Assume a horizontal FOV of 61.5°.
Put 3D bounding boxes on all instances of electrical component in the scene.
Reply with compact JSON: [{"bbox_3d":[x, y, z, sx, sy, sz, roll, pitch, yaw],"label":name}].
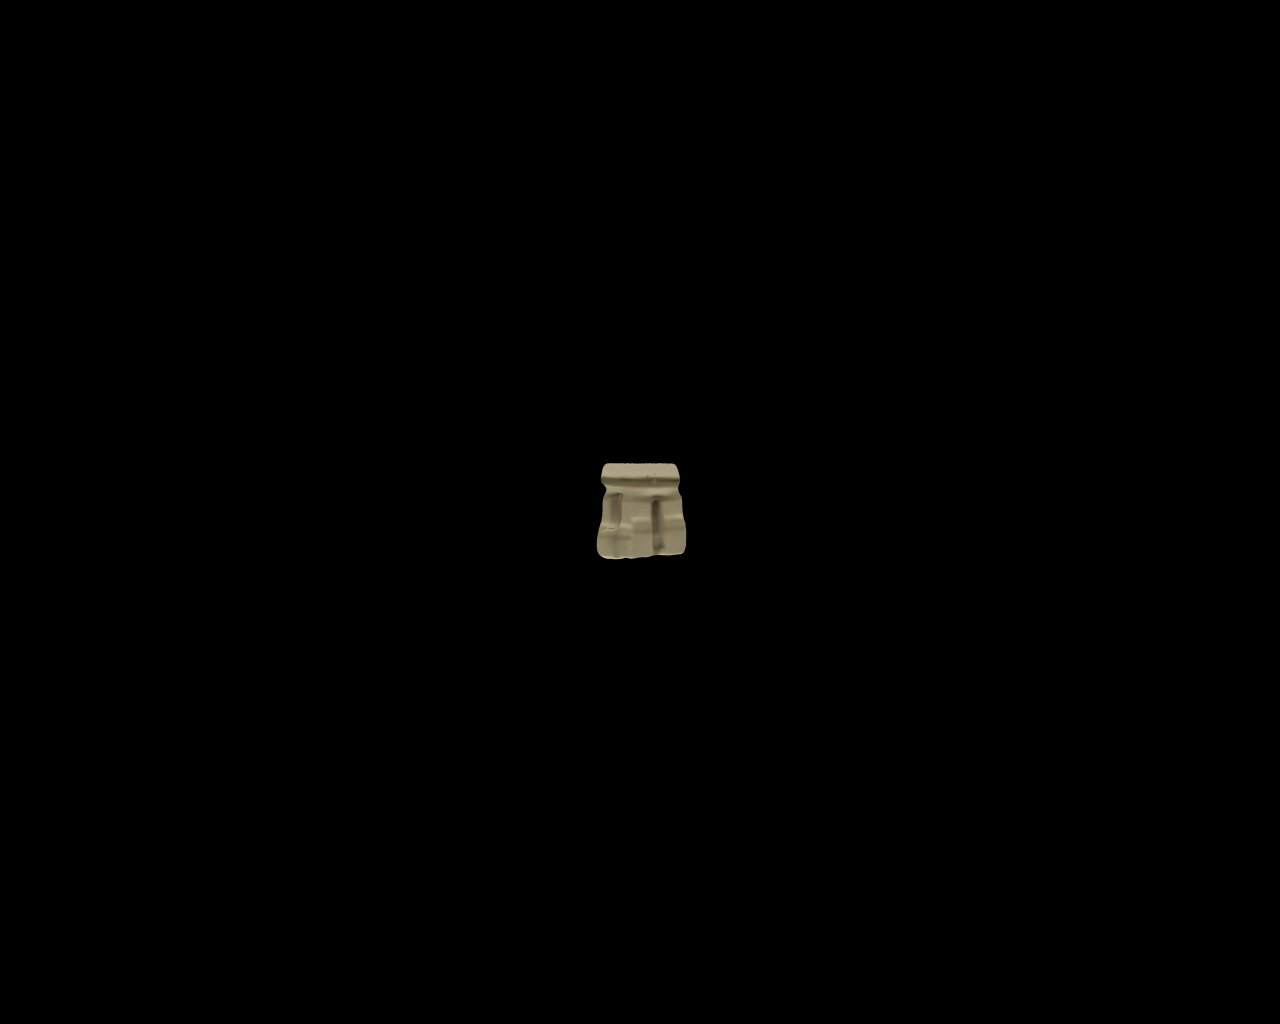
[{"bbox_3d":[0.001,-0.003,0.650,0.066,0.055,0.048,-3,5,-37],"label":"electrical component"}]
